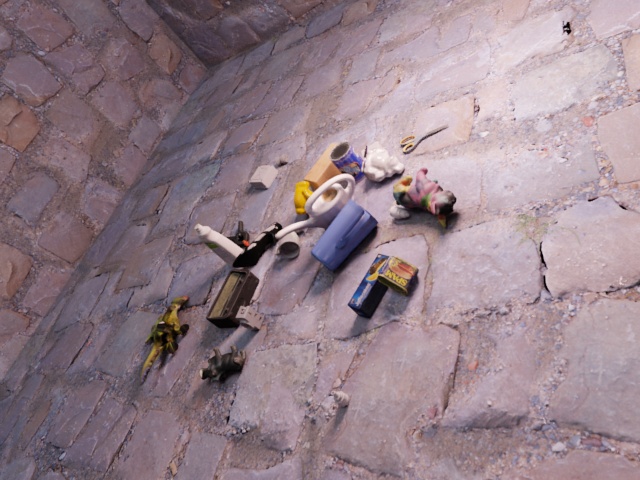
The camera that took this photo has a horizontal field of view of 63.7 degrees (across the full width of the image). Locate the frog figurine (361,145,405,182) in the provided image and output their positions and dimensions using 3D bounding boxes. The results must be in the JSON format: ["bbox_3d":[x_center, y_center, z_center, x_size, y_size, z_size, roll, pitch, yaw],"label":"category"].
[{"bbox_3d":[0.243,-0.286,1.967,0.159,0.120,0.140,10,56,7],"label":"frog figurine"}]

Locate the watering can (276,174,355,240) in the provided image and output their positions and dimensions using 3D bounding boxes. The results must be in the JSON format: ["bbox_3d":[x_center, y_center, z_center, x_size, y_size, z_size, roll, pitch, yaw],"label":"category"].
[{"bbox_3d":[0.006,-0.095,1.881,0.347,0.221,0.106,-44,53,1],"label":"watering can"}]

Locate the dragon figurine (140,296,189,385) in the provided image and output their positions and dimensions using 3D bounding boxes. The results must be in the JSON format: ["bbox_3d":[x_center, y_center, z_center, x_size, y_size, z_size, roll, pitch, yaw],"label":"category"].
[{"bbox_3d":[-0.663,0.400,2.146,0.240,0.121,0.418,-19,38,57],"label":"dragon figurine"}]
